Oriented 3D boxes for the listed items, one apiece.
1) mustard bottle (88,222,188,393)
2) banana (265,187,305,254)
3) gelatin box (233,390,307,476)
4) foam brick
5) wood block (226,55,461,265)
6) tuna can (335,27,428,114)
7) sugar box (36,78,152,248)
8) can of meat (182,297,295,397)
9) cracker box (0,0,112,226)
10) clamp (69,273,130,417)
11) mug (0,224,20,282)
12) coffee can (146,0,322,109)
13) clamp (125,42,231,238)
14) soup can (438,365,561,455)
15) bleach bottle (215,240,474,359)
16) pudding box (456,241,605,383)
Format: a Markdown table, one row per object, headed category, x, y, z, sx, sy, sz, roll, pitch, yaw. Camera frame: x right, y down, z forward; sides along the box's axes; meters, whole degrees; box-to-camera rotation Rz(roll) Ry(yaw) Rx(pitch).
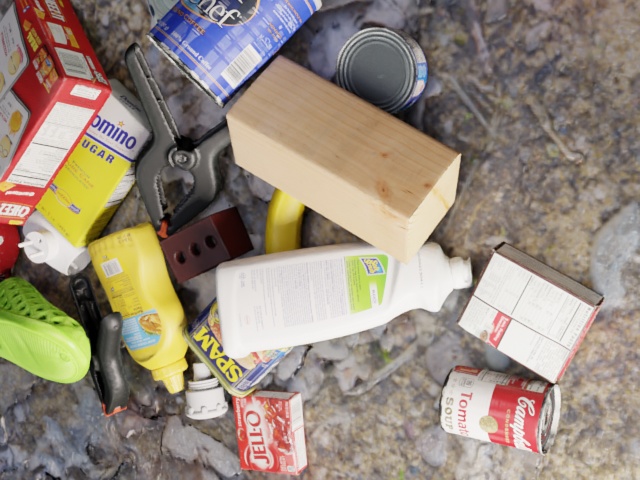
| category | x | y | z | sx | sy | sz | roll | pitch | yaw |
| --- | --- | --- | --- | --- | --- | --- | --- | --- | --- |
| mustard bottle | -0.194 | 0.081 | 1.202 | 0.096 | 0.058 | 0.191 | -18 | 92 | 43 |
| banana | -0.025 | 0.007 | 1.116 | 0.070 | 0.037 | 0.198 | -7 | 99 | 11 |
| gelatin box | -0.055 | 0.211 | 1.176 | 0.073 | 0.030 | 0.089 | 0 | 101 | 27 |
| foam brick | -0.122 | 0.006 | 1.154 | 0.078 | 0.051 | 0.053 | -26 | 89 | 29 |
| wood block | 0.021 | -0.079 | 1.022 | 0.206 | 0.090 | 0.091 | 31 | 156 | 18 |
| tuna can | 0.060 | -0.163 | 1.033 | 0.086 | 0.033 | 0.086 | 6 | 104 | 26 |
| sugar box | -0.254 | -0.086 | 1.205 | 0.093 | 0.048 | 0.176 | 43 | 118 | 13 |
| can of meat | -0.085 | 0.104 | 1.155 | 0.102 | 0.057 | 0.084 | 49 | 115 | 9 |
| cracker box | -0.330 | -0.147 | 1.190 | 0.214 | 0.071 | 0.164 | -50 | 53 | 27 |
| clamp | -0.254 | 0.123 | 1.239 | 0.120 | 0.039 | 0.171 | 50 | 145 | 47 |
| mug | -0.415 | 0.013 | 1.294 | 0.082 | 0.093 | 0.117 | -1 | 132 | 22 |
| coffee can | -0.082 | -0.212 | 1.027 | 0.103 | 0.102 | 0.140 | 43 | 89 | 13 |
| clamp | -0.133 | -0.095 | 1.132 | 0.164 | 0.036 | 0.210 | 11 | 118 | 0 |
| soup can | 0.173 | 0.162 | 1.027 | 0.102 | 0.068 | 0.068 | 9 | 105 | 26 |
| bleach bottle | 0.026 | 0.054 | 1.058 | 0.251 | 0.068 | 0.102 | -7 | 88 | 12 |
| pudding box | 0.198 | 0.068 | 1.011 | 0.113 | 0.039 | 0.090 | 30 | 112 | 17 |
